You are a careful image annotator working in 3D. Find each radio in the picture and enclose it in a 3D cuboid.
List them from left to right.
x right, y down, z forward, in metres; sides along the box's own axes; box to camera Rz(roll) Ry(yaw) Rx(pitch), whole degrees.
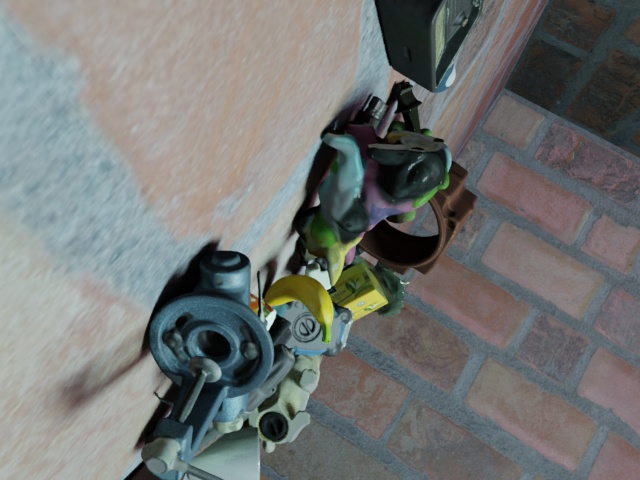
[{"bbox_3d":[0.137,-0.276,0.631,0.131,0.073,0.229,-59,169,4],"label":"radio"}]

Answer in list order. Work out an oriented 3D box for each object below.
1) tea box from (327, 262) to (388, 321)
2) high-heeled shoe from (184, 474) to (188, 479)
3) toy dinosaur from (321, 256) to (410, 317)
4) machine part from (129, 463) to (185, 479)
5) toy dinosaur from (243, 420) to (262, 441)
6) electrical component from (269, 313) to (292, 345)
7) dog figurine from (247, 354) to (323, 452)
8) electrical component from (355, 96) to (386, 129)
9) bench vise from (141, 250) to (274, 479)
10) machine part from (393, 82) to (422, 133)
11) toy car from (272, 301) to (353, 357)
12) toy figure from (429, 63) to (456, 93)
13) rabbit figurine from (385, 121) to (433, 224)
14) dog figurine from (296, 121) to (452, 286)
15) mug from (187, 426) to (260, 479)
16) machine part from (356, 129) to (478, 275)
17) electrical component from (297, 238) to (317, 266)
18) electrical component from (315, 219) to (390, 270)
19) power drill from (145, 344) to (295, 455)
[{"bbox_3d":[0.034,0.121,1.033,0.170,0.068,0.098,-29,152,10],"label":"tea box"},{"bbox_3d":[-0.207,0.320,0.866,0.086,0.145,0.248,-159,-108,-72],"label":"high-heeled shoe"},{"bbox_3d":[0.103,0.103,1.206,0.131,0.192,0.404,-61,170,6],"label":"toy dinosaur"},{"bbox_3d":[-0.261,0.388,0.750,0.179,0.056,0.179,-58,170,-16],"label":"machine part"},{"bbox_3d":[-0.158,0.352,1.016,0.471,0.105,0.198,-56,175,-12],"label":"toy dinosaur"},{"bbox_3d":[-0.082,0.139,0.804,0.048,0.075,0.119,-53,164,-20],"label":"electrical component"},{"bbox_3d":[-0.051,0.266,0.956,0.172,0.121,0.190,-62,169,2],"label":"dog figurine"},{"bbox_3d":[0.062,-0.157,0.762,0.094,0.021,0.063,-61,169,12],"label":"electrical component"},{"bbox_3d":[-0.110,0.137,0.515,0.241,0.129,0.223,-74,-178,-64],"label":"bench vise"},{"bbox_3d":[0.148,-0.183,0.862,0.084,0.039,0.138,-44,121,-65],"label":"machine part"},{"bbox_3d":[-0.031,0.135,0.913,0.103,0.161,0.109,28,-73,63],"label":"toy car"},{"bbox_3d":[0.198,-0.293,0.900,0.154,0.058,0.064,20,64,-77],"label":"toy figure"},{"bbox_3d":[0.153,-0.136,0.983,0.170,0.121,0.158,-29,131,-38],"label":"rabbit figurine"},{"bbox_3d":[0.063,-0.039,0.716,0.108,0.192,0.219,-52,153,-57],"label":"dog figurine"},{"bbox_3d":[-0.145,0.332,0.807,0.081,0.107,0.109,-101,-164,-55],"label":"mug"},{"bbox_3d":[0.125,-0.054,0.849,0.087,0.201,0.201,-46,164,-38],"label":"machine part"},{"bbox_3d":[-0.002,-0.003,0.856,0.078,0.045,0.102,-25,158,-11],"label":"electrical component"},{"bbox_3d":[0.065,-0.004,1.016,0.115,0.058,0.134,-39,-177,39],"label":"electrical component"},{"bbox_3d":[-0.115,0.213,0.738,0.232,0.086,0.207,-39,178,0],"label":"power drill"}]
